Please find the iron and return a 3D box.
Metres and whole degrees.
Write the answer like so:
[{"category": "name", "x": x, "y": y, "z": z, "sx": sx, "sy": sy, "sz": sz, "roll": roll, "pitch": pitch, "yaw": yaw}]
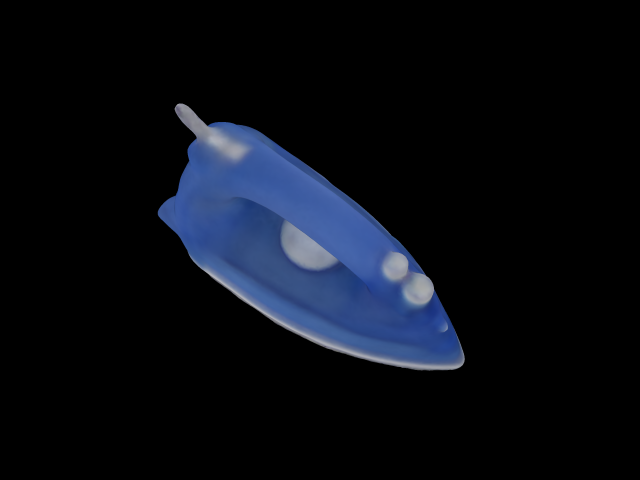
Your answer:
[{"category": "iron", "x": 0.004, "y": 0.001, "z": 0.400, "sx": 0.258, "sy": 0.141, "sz": 0.119, "roll": 33, "pitch": 74, "yaw": 11}]
